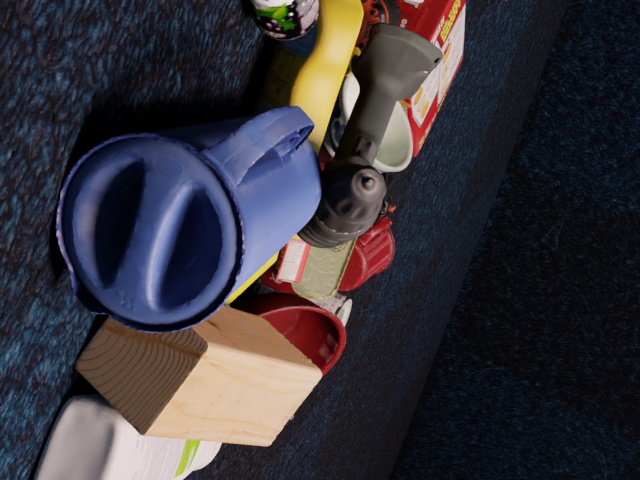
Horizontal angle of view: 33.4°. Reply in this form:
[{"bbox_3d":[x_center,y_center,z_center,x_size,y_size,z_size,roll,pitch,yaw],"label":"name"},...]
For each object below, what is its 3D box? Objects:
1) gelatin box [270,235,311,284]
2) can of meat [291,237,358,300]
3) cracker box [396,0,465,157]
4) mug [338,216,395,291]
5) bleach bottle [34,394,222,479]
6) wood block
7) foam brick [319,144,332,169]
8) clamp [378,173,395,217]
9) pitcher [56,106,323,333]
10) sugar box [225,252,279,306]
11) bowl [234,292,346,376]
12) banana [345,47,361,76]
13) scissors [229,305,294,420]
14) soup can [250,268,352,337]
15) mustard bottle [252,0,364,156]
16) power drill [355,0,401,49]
[{"bbox_3d":[-0.033,-0.008,1.116,0.089,0.030,0.073,-115,-142,-59],"label":"gelatin box"},{"bbox_3d":[-0.008,0.001,1.176,0.084,0.057,0.102,48,-58,59],"label":"can of meat"},{"bbox_3d":[0.120,-0.224,1.335,0.164,0.072,0.213,-64,165,-14],"label":"cracker box"},{"bbox_3d":[0.048,0.010,1.392,0.117,0.093,0.081,-39,178,34],"label":"mug"},{"bbox_3d":[-0.149,0.185,0.945,0.102,0.068,0.250,-70,160,-1],"label":"bleach bottle"},{"bbox_3d":[-0.094,0.109,0.900,0.090,0.091,0.205,-53,152,5],"label":"wood block"},{"bbox_3d":[0.025,-0.084,1.245,0.078,0.053,0.051,-52,160,-47],"label":"foam brick"},{"bbox_3d":[0.083,-0.058,1.541,0.209,0.036,0.164,-29,135,-74],"label":"clamp"},{"bbox_3d":[-0.072,-0.034,0.790,0.242,0.149,0.145,-39,131,-69],"label":"pitcher"},{"bbox_3d":[-0.086,0.013,0.998,0.176,0.048,0.093,-48,158,-55],"label":"sugar box"},{"bbox_3d":[-0.056,0.107,1.149,0.162,0.055,0.162,-14,140,-13],"label":"bowl"},{"bbox_3d":[0.001,-0.162,1.069,0.197,0.037,0.070,-50,178,-46],"label":"banana"},{"bbox_3d":[-0.079,0.113,1.068,0.201,0.016,0.096,29,68,-48],"label":"scissors"},{"bbox_3d":[-0.023,0.077,1.225,0.068,0.102,0.068,-58,163,-29],"label":"soup can"},{"bbox_3d":[-0.007,-0.162,0.929,0.096,0.058,0.192,44,-63,62],"label":"mustard bottle"},{"bbox_3d":[0.060,-0.279,1.042,0.184,0.057,0.188,-37,148,-63],"label":"power drill"}]
